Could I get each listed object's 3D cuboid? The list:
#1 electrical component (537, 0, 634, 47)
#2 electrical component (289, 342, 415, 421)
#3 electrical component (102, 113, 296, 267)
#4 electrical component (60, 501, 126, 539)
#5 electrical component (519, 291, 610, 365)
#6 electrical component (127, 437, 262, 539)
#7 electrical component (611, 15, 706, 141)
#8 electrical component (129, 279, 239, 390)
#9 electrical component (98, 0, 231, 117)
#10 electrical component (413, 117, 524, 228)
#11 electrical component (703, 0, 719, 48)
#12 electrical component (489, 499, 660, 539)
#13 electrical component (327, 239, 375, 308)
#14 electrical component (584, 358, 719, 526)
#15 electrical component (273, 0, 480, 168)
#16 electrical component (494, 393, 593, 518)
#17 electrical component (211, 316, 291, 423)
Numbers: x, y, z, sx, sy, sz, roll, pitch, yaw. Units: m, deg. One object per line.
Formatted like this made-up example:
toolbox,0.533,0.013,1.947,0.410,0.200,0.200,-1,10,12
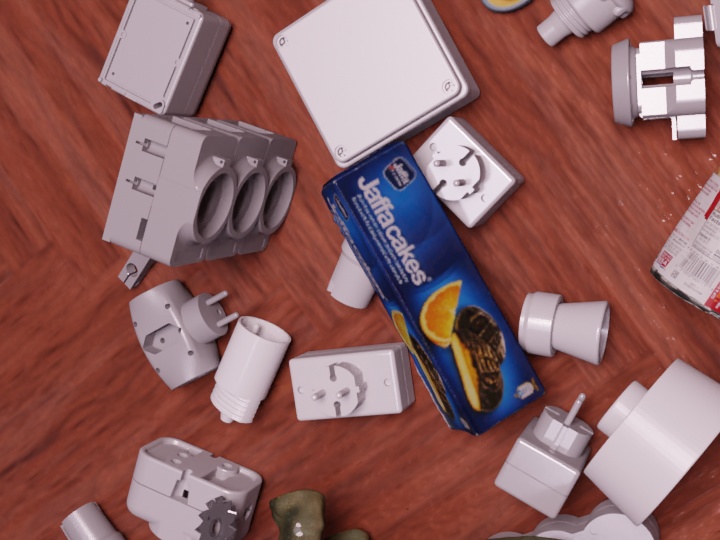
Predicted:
electrical component,0.148,-0.176,0.722,0.062,0.048,0.048,-38,83,25
electrical component,-0.012,0.085,0.788,0.083,0.076,0.047,-7,93,20
electrical component,-0.106,-0.058,0.765,0.062,0.150,0.089,21,102,17
electrical component,-0.223,0.222,0.896,0.040,0.040,0.046,-43,76,18
electrical component,0.142,0.040,0.747,0.055,0.045,0.045,8,99,20
electrical component,-0.133,0.180,0.852,0.095,0.054,0.059,20,102,16
electrical component,0.195,-0.124,0.704,0.057,0.058,0.078,-2,95,17
electrical component,-0.131,0.043,0.842,0.079,0.043,0.077,-28,86,20
electrical component,-0.142,-0.171,0.813,0.062,0.061,0.096,29,104,14
electrical component,0.069,-0.067,0.743,0.065,0.077,0.047,46,108,9
electrical component,0.249,-0.204,0.672,0.063,0.079,0.121,-6,94,41
electrical component,0.139,0.207,0.751,0.138,0.074,0.052,-23,88,20
electrical component,0.000,0.000,0.795,0.040,0.040,0.046,31,110,14
electrical component,0.192,0.107,0.707,0.060,0.108,0.108,40,107,17
electrical component,0.012,-0.144,0.765,0.109,0.056,0.108,-29,86,20
electrical component,0.136,0.120,0.746,0.047,0.066,0.076,29,104,14
electrical component,-0.089,0.081,0.832,0.043,0.043,0.081,28,104,14
